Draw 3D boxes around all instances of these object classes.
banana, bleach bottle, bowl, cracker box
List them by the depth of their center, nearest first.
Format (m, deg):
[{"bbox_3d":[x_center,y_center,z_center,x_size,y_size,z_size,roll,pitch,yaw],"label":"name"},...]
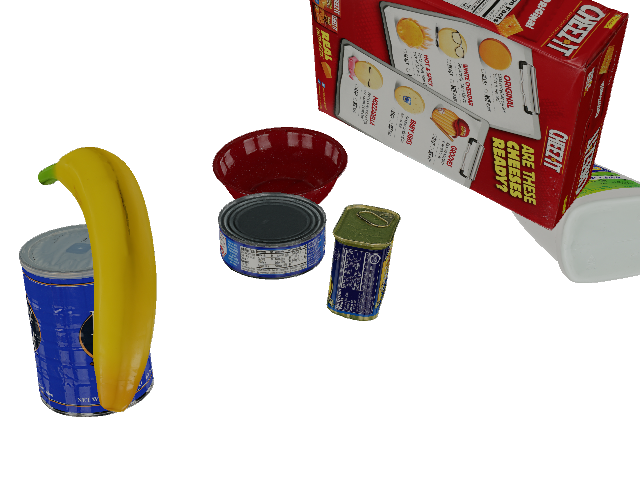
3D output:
[{"bbox_3d":[-0.126,0.006,0.635,0.037,0.198,0.070,9,-49,-34],"label":"banana"},{"bbox_3d":[0.096,-0.123,0.757,0.214,0.072,0.164,29,-29,23],"label":"cracker box"},{"bbox_3d":[0.203,-0.039,0.922,0.102,0.068,0.251,-8,19,-11],"label":"bleach bottle"},{"bbox_3d":[-0.048,-0.075,1.285,0.162,0.055,0.162,-2,35,1],"label":"bowl"}]

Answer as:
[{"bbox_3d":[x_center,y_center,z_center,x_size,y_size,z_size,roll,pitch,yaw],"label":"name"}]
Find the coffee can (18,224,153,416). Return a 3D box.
[{"bbox_3d":[-0.204,0.069,0.941,0.103,0.140,0.103,-1,24,0],"label":"coffee can"}]

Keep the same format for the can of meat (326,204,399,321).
[{"bbox_3d":[0.041,0.021,1.059,0.057,0.084,0.102,10,23,8],"label":"can of meat"}]

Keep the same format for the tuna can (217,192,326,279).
[{"bbox_3d":[-0.038,-0.004,0.849,0.086,0.034,0.086,0,30,0],"label":"tuna can"}]
